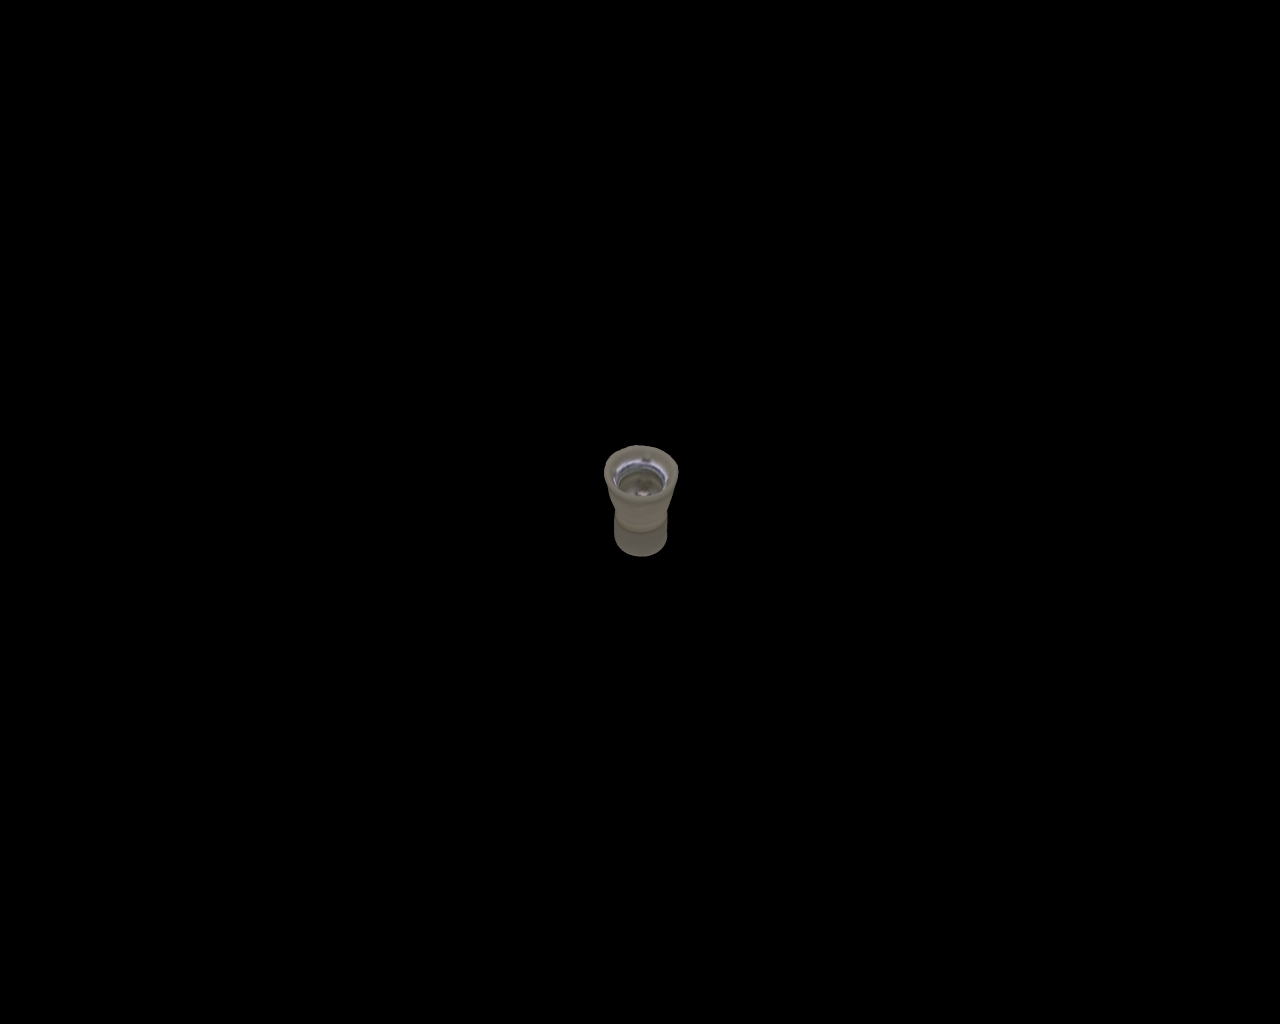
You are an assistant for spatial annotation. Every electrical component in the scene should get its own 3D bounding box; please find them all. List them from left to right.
[{"bbox_3d":[0.001,-0.003,0.650,0.044,0.044,0.065,0,-43,0],"label":"electrical component"}]
